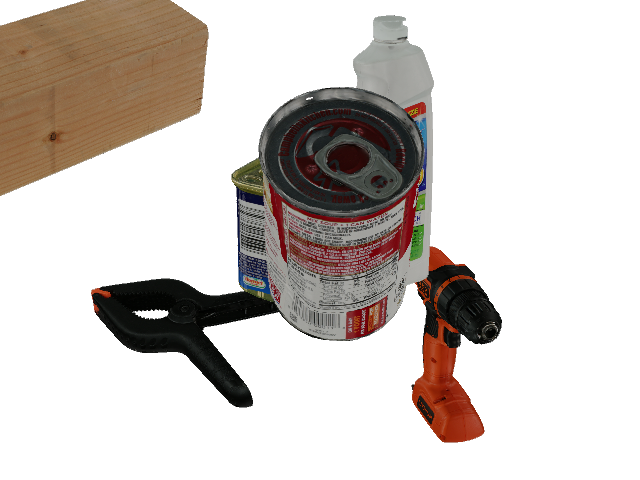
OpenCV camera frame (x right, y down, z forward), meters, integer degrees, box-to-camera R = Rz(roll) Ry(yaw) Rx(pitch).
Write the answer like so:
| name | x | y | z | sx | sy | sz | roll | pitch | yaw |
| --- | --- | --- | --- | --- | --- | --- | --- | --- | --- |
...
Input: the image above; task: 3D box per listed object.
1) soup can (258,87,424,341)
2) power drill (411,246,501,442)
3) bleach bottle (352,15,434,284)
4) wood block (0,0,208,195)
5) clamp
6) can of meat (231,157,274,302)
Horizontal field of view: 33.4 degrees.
| name | x | y | z | sx | sy | sz | roll | pitch | yaw |
| --- | --- | --- | --- | --- | --- | --- | --- | --- | --- |
| soup can | 0.008 | -0.008 | 0.474 | 0.068 | 0.068 | 0.102 | 0 | -36 | 0 |
| power drill | 0.143 | 0.118 | 1.140 | 0.057 | 0.188 | 0.184 | -6 | 24 | -13 |
| bleach bottle | 0.055 | -0.080 | 0.993 | 0.102 | 0.251 | 0.068 | -10 | 24 | -23 |
| wood block | -0.198 | -0.126 | 0.859 | 0.090 | 0.091 | 0.205 | 36 | 45 | 27 |
| clamp | -0.126 | 0.084 | 1.015 | 0.210 | 0.036 | 0.164 | 7 | 37 | 11 |
| can of meat | -0.017 | -0.015 | 0.741 | 0.058 | 0.084 | 0.101 | 14 | 28 | 25 |
